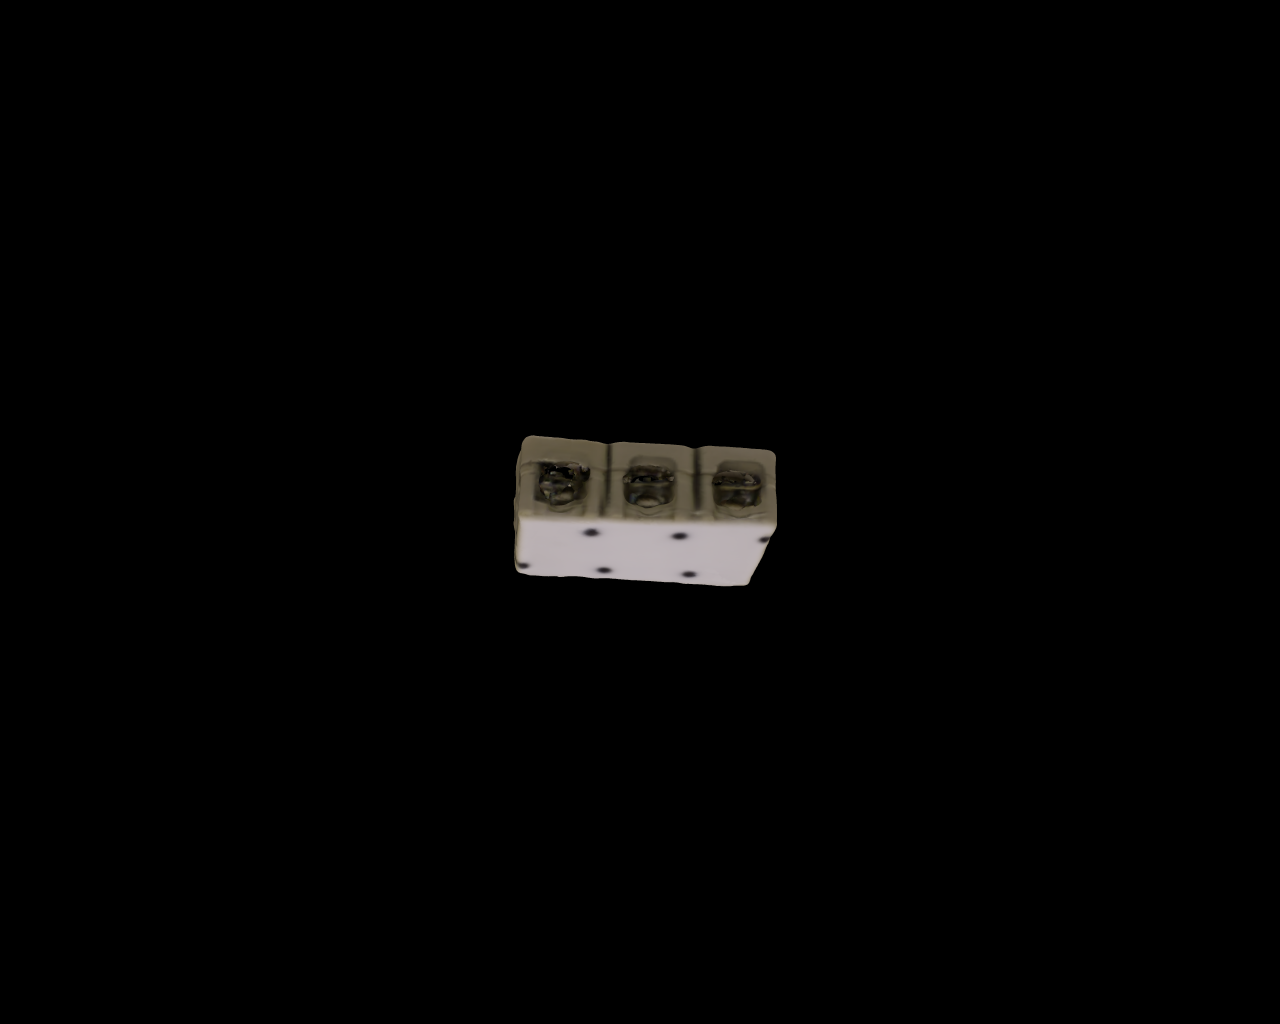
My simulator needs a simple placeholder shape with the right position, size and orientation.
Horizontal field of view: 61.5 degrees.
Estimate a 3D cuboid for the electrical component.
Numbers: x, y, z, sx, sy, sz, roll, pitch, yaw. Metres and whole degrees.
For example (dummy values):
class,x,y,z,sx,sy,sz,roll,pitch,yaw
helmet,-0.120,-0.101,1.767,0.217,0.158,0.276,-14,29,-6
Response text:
class,x,y,z,sx,sy,sz,roll,pitch,yaw
electrical component,0.001,-0.003,0.650,0.150,0.062,0.089,4,-28,-7
